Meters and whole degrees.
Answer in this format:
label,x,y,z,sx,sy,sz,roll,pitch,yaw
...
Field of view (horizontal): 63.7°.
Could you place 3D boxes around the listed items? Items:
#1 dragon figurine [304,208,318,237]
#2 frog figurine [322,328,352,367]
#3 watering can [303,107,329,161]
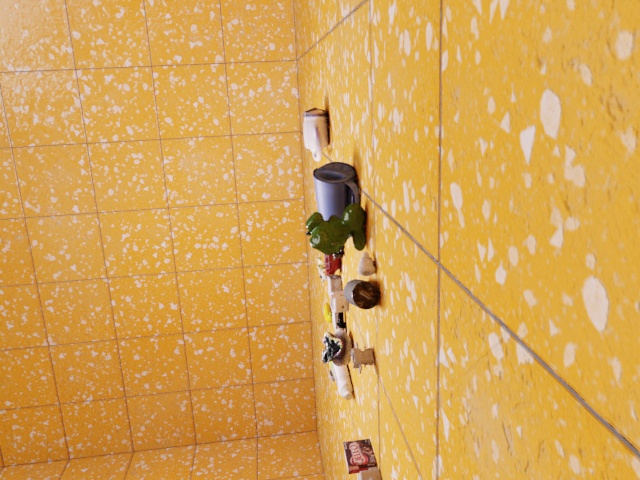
label,x,y,z,sx,sy,sz,roll,pitch,yaw
dragon figurine,0.007,-0.120,2.384,0.406,0.122,0.246,118,165,-76
frog figurine,0.084,0.406,1.952,0.158,0.121,0.139,17,-127,-57
watering can,-0.022,-0.456,2.215,0.351,0.104,0.222,-116,23,-75
